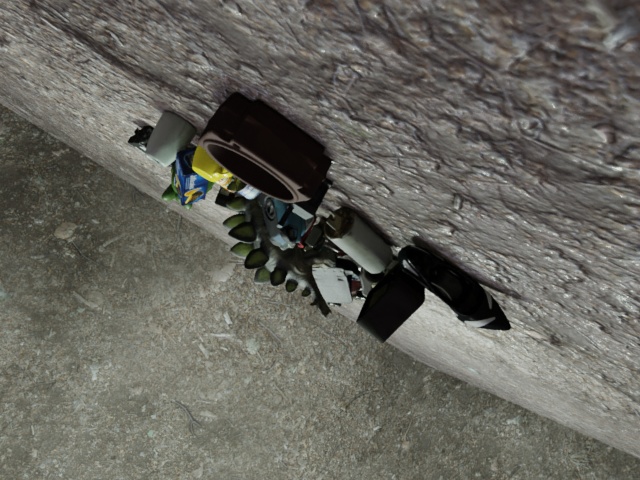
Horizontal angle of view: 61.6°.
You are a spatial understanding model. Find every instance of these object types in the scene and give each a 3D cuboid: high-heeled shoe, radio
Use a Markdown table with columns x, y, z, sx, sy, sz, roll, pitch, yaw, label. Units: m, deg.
| x | y | z | sx | sy | sz | roll | pitch | yaw | label |
| --- | --- | --- | --- | --- | --- | --- | --- | --- | --- |
| 0.264 | 0.090 | 1.048 | 0.249 | 0.086 | 0.145 | 30 | 170 | 23 | high-heeled shoe |
| 0.158 | 0.121 | 1.150 | 0.073 | 0.131 | 0.229 | 42 | -164 | 1 | radio |

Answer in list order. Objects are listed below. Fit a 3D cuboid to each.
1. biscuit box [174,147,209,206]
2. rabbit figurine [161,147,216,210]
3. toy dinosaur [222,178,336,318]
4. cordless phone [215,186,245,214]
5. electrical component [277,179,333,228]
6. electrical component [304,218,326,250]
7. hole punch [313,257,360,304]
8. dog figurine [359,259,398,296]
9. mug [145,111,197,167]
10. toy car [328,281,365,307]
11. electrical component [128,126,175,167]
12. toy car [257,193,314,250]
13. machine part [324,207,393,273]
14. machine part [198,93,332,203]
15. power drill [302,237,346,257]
| x | y | z | sx | sy | sz | roll | pitch | yaw | label |
| --- | --- | --- | --- | --- | --- | --- | --- | --- | --- |
| -0.290 | -0.141 | 1.211 | 0.202 | 0.063 | 0.059 | 134 | 117 | -68 | biscuit box |
| -0.338 | -0.158 | 1.411 | 0.121 | 0.159 | 0.170 | 24 | -172 | -24 | rabbit figurine |
| -0.110 | -0.027 | 1.212 | 0.471 | 0.198 | 0.105 | 61 | 162 | 11 | toy dinosaur |
| -0.170 | -0.099 | 1.419 | 0.147 | 0.088 | 0.184 | 20 | 178 | 37 | cordless phone |
| -0.031 | -0.066 | 1.014 | 0.048 | 0.119 | 0.075 | 32 | 167 | -9 | electrical component |
| -0.002 | -0.005 | 1.313 | 0.045 | 0.102 | 0.078 | 34 | -166 | 14 | electrical component |
| 0.036 | 0.084 | 1.321 | 0.142 | 0.092 | 0.115 | 5 | 129 | 27 | hole punch |
| 0.165 | 0.095 | 1.365 | 0.190 | 0.121 | 0.172 | -51 | -64 | -82 | dog figurine |
| -0.337 | -0.216 | 1.171 | 0.110 | 0.107 | 0.080 | 16 | 161 | 47 | mug |
| 0.082 | 0.131 | 1.464 | 0.053 | 0.089 | 0.202 | 15 | 158 | -24 | toy car |
| -0.434 | -0.248 | 1.430 | 0.114 | 0.058 | 0.134 | 35 | 169 | -37 | electrical component |
| -0.062 | -0.065 | 1.130 | 0.109 | 0.103 | 0.161 | -20 | 86 | 61 | toy car |
| 0.085 | 0.003 | 1.148 | 0.079 | 0.079 | 0.243 | 19 | 167 | 46 | machine part |
| -0.097 | -0.145 | 0.908 | 0.201 | 0.087 | 0.201 | 35 | 169 | -19 | machine part |
| 0.031 | 0.039 | 1.497 | 0.232 | 0.086 | 0.207 | 11 | 167 | 36 | power drill |
